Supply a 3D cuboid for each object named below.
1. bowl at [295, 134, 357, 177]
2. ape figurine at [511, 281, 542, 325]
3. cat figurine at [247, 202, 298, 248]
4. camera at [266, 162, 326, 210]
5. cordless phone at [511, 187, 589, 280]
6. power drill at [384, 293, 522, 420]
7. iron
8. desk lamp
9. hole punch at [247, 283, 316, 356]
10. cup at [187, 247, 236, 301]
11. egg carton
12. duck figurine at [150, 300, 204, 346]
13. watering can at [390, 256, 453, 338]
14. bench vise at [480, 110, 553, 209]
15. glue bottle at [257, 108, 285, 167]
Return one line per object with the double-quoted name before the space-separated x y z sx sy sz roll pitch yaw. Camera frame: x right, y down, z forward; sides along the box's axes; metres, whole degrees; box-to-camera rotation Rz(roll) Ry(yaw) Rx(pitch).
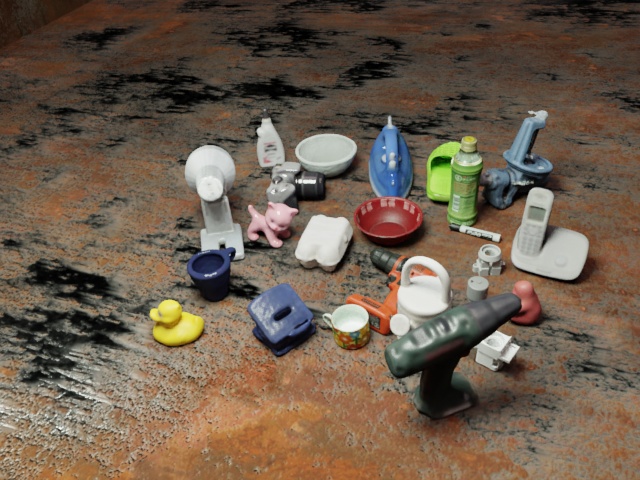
"bowl" 0.018 -0.221 1.570 0.167 0.075 0.167 -3 39 3
"ape figurine" 0.390 0.114 1.103 0.078 0.092 0.076 -30 45 -27
"cat figurine" -0.114 -0.050 1.342 0.127 0.118 0.067 15 43 23
"camera" -0.058 -0.140 1.459 0.136 0.101 0.143 1 40 8
"cordless phone" 0.479 -0.015 1.177 0.147 0.185 0.094 14 43 22
"power drill" 0.216 0.192 0.936 0.230 0.209 0.075 -17 40 -14
"iron" 0.185 -0.204 1.478 0.118 0.142 0.258 -2 39 4
"desk lamp" -0.242 -0.089 1.328 0.118 0.214 0.203 -11 39 -7
"hole punch" -0.073 0.151 1.112 0.109 0.091 0.100 -31 46 -28
"cup" -0.220 0.074 1.220 0.091 0.095 0.118 25 48 32
"egg carton" 0.012 0.005 1.299 0.107 0.069 0.150 7 41 15
"duck figurine" -0.286 0.156 1.135 0.104 0.086 0.077 -2 39 4
"watering can" 0.189 0.116 1.043 0.100 0.194 0.173 6 41 14
"bench vise" 0.477 -0.187 1.361 0.208 0.220 0.121 -34 47 -31
"glue bottle" -0.143 -0.286 1.590 0.078 0.173 0.037 -13 40 -9
